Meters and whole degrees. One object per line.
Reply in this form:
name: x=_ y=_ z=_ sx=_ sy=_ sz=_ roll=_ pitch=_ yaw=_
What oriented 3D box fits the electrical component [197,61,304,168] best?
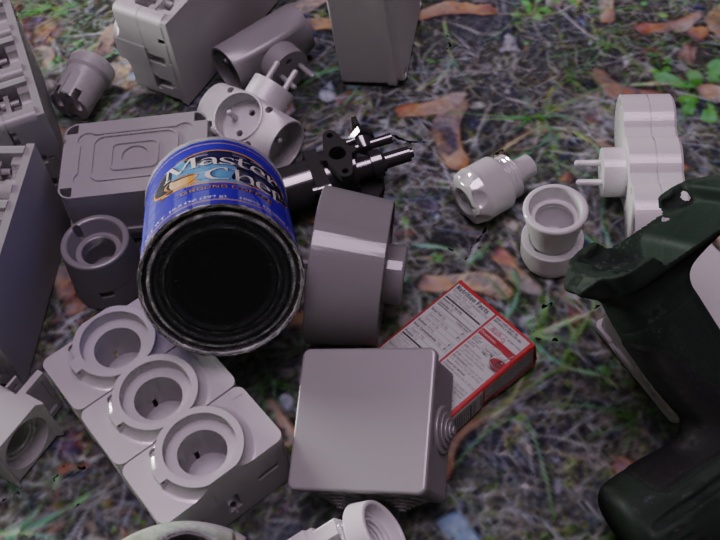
electrical component: x=-0.078 y=-0.129 z=0.853 sx=0.077 sy=0.044 sz=0.079 roll=30 pitch=87 yaw=24

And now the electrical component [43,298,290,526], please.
electrical component: x=-0.125 y=0.093 z=0.694 sx=0.089 sy=0.061 sz=0.150 roll=-35 pitch=58 yaw=-19

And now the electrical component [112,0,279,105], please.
electrical component: x=-0.138 y=-0.228 z=0.912 sx=0.062 sy=0.089 sz=0.150 roll=22 pitch=59 yaw=20

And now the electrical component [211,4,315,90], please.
electrical component: x=-0.070 y=-0.175 z=0.895 sx=0.077 sy=0.044 sz=0.079 roll=-36 pitch=58 yaw=-19

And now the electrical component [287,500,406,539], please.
electrical component: x=-0.006 y=0.165 z=0.626 sx=0.055 sy=0.066 sz=0.048 roll=-36 pitch=52 yaw=21

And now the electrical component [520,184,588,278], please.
electrical component: x=0.136 y=-0.027 z=0.759 sx=0.045 sy=0.055 sz=0.045 roll=-3 pitch=54 yaw=4

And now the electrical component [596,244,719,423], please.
electrical component: x=0.219 y=0.038 z=0.709 sx=0.100 sy=0.048 sz=0.099 roll=-25 pitch=58 yaw=-14

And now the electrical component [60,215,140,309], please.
electrical component: x=-0.187 y=-0.007 z=0.782 sx=0.055 sy=0.047 sz=0.055 roll=-3 pitch=54 yaw=4

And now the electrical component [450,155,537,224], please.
electrical component: x=0.102 y=-0.065 z=0.798 sx=0.062 sy=0.043 sz=0.043 roll=-29 pitch=57 yaw=-16

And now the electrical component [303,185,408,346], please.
electrical component: x=0.000 y=0.000 z=0.725 sx=0.060 sy=0.108 sz=0.108 roll=7 pitch=55 yaw=3

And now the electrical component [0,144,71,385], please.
electrical component: x=-0.263 y=-0.005 z=0.761 sx=0.062 sy=0.089 sz=0.150 roll=0 pitch=54 yaw=6

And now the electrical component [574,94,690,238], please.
electrical component: x=0.195 y=-0.072 z=0.788 sx=0.074 sy=0.052 sz=0.138 roll=0 pitch=54 yaw=6

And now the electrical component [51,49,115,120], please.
electrical component: x=-0.233 y=-0.154 z=0.900 sx=0.040 sy=0.040 sz=0.046 roll=14 pitch=63 yaw=15

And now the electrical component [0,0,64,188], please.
electrical component: x=-0.283 y=-0.133 z=0.857 sx=0.062 sy=0.089 sz=0.150 roll=-20 pitch=55 yaw=-9

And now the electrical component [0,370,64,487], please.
electrical component: x=-0.240 y=0.103 z=0.711 sx=0.064 sy=0.042 sz=0.081 roll=22 pitch=58 yaw=24

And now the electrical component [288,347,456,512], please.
electrical component: x=0.010 y=0.097 z=0.664 sx=0.100 sy=0.048 sz=0.099 roll=-2 pitch=69 yaw=22

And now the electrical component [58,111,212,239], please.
electrical component: x=-0.165 y=-0.069 z=0.819 sx=0.113 sy=0.057 sz=0.078 roll=-6 pitch=54 yaw=2

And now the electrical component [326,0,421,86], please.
electrical component: x=0.012 y=-0.227 z=0.886 sx=0.056 sy=0.108 sz=0.108 roll=4 pitch=54 yaw=12
